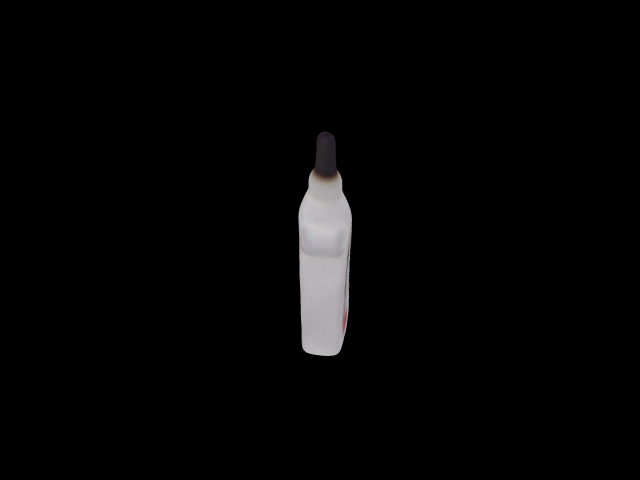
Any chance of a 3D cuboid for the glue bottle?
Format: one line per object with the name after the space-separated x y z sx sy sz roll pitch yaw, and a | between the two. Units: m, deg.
0.004 0.001 0.400 0.037 0.173 0.078 2 43 3 | glue bottle
